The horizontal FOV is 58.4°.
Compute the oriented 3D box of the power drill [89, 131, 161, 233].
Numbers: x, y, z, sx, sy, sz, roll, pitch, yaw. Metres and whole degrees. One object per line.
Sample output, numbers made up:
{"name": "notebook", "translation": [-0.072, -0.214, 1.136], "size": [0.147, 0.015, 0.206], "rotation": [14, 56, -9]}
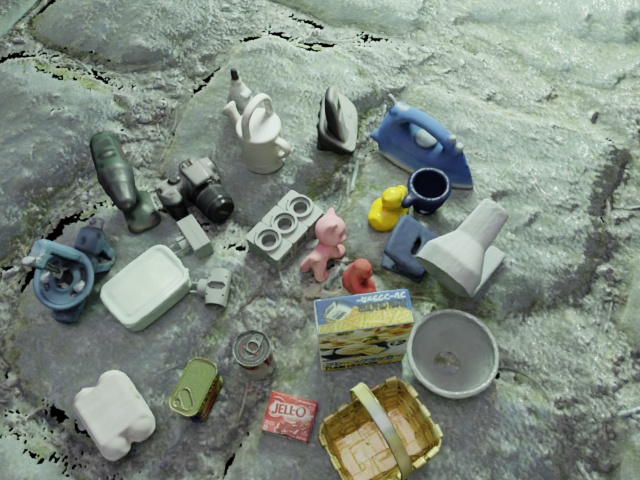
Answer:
{"name": "power drill", "translation": [-0.399, -0.105, 1.178], "size": [0.076, 0.208, 0.229], "rotation": [-26, 64, -11]}

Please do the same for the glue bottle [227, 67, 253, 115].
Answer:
{"name": "glue bottle", "translation": [-0.183, -0.327, 1.310], "size": [0.078, 0.173, 0.037], "rotation": [26, 66, 15]}

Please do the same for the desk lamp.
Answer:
{"name": "desk lamp", "translation": [0.275, 0.026, 1.083], "size": [0.117, 0.214, 0.203], "rotation": [37, 69, 20]}

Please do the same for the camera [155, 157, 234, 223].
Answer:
{"name": "camera", "translation": [-0.261, -0.098, 1.231], "size": [0.143, 0.101, 0.136], "rotation": [-37, 67, -16]}

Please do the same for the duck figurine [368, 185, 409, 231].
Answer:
{"name": "duck figurine", "translation": [0.147, -0.074, 1.213], "size": [0.105, 0.086, 0.077], "rotation": [-42, 68, -18]}

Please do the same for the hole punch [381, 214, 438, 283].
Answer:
{"name": "hole punch", "translation": [0.187, 0.016, 1.161], "size": [0.101, 0.091, 0.109], "rotation": [23, 65, 14]}

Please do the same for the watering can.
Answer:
{"name": "watering can", "translation": [-0.139, -0.241, 1.250], "size": [0.172, 0.194, 0.101], "rotation": [13, 63, 9]}

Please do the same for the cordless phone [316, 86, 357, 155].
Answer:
{"name": "cordless phone", "translation": [0.038, -0.294, 1.278], "size": [0.094, 0.185, 0.147], "rotation": [1, 62, 3]}

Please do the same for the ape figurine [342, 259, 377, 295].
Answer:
{"name": "ape figurine", "translation": [0.081, 0.069, 1.135], "size": [0.076, 0.092, 0.078], "rotation": [15, 63, 10]}

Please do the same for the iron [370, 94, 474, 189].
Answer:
{"name": "iron", "translation": [0.239, -0.219, 1.256], "size": [0.257, 0.141, 0.119], "rotation": [34, 68, 18]}

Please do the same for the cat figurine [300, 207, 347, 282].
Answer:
{"name": "cat figurine", "translation": [0.011, 0.004, 1.158], "size": [0.067, 0.118, 0.128], "rotation": [27, 66, 16]}

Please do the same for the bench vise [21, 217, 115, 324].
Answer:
{"name": "bench vise", "translation": [-0.493, 0.034, 1.100], "size": [0.121, 0.220, 0.207], "rotation": [-2, 62, 1]}

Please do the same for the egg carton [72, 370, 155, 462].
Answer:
{"name": "egg carton", "translation": [-0.369, 0.313, 1.032], "size": [0.107, 0.069, 0.150], "rotation": [-38, 67, -17]}

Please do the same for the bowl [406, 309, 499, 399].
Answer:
{"name": "bowl", "translation": [0.240, 0.217, 1.061], "size": [0.167, 0.075, 0.167], "rotation": [-1, 62, 2]}

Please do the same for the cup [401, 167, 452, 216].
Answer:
{"name": "cup", "translation": [0.217, -0.086, 1.212], "size": [0.118, 0.095, 0.091], "rotation": [-34, 66, -15]}
